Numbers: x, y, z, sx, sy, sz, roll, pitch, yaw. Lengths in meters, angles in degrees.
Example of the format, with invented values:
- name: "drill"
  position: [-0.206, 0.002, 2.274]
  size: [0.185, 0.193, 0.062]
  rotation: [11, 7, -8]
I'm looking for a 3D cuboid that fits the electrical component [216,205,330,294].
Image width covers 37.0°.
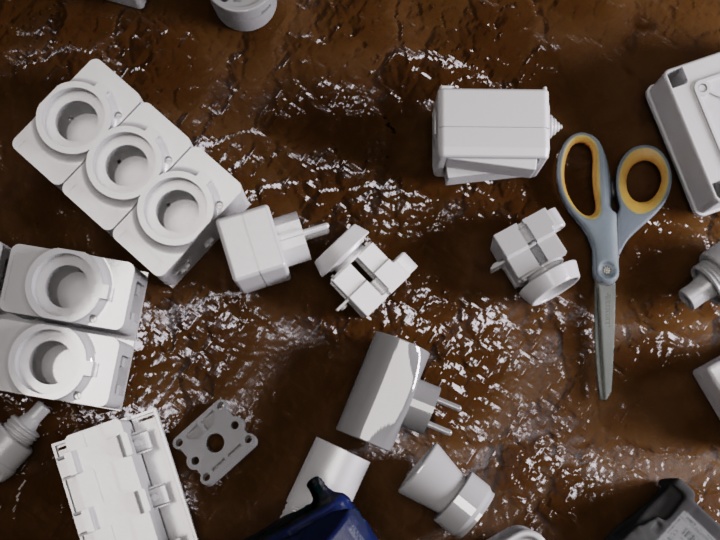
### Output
- name: "electrical component"
  position: [-0.059, -0.020, 0.786]
  size: [0.077, 0.065, 0.047]
  rotation: [-17, 81, -3]

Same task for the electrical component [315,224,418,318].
- name: "electrical component"
  position: [0.000, 0.000, 0.794]
  size: [0.066, 0.048, 0.055]
  rotation: [-44, 91, -6]

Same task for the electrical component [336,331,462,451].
- name: "electrical component"
  position: [0.033, 0.095, 0.779]
  size: [0.079, 0.043, 0.077]
  rotation: [22, 81, 3]

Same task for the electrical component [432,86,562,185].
- name: "electrical component"
  position: [0.103, -0.098, 0.802]
  size: [0.096, 0.061, 0.061]
  rotation: [1, 81, 0]

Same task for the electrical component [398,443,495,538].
- name: "electrical component"
  position: [0.062, 0.158, 0.769]
  size: [0.055, 0.045, 0.045]
  rotation: [38, 83, 5]

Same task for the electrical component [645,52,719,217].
- name: "electrical component"
  position: [0.288, -0.110, 0.807]
  size: [0.109, 0.056, 0.108]
  rotation: [-19, 81, -3]

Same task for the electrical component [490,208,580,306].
- name: "electrical component"
  position: [0.131, -0.007, 0.796]
  size: [0.066, 0.048, 0.055]
  rotation: [-28, 74, -5]

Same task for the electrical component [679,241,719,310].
- name: "electrical component"
  position: [0.266, 0.005, 0.796]
  size: [0.062, 0.043, 0.043]
  rotation: [-35, 83, -4]

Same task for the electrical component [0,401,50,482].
- name: "electrical component"
  position: [-0.250, 0.121, 0.778]
  size: [0.035, 0.035, 0.061]
  rotation: [41, 80, 6]

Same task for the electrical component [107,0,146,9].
- name: "electrical component"
  position: [-0.199, -0.258, 0.833]
  size: [0.100, 0.048, 0.099]
  rotation: [16, 81, 2]

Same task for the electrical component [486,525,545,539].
- name: "electrical component"
  position: [0.090, 0.221, 0.751]
  size: [0.095, 0.059, 0.053]
  rotation: [-29, 82, -5]

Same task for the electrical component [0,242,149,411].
- name: "electrical component"
  position: [-0.260, 0.034, 0.779]
  size: [0.186, 0.060, 0.105]
  rotation: [9, 81, 1]

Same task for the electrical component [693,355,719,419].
- name: "electrical component"
  position: [0.284, 0.087, 0.765]
  size: [0.047, 0.076, 0.065]
  rotation: [-28, 82, -4]

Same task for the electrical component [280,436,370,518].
- name: "electrical component"
  position: [-0.029, 0.165, 0.768]
  size: [0.043, 0.043, 0.081]
  rotation: [25, 82, 4]

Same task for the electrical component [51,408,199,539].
- name: "electrical component"
  position: [-0.165, 0.167, 0.757]
  size: [0.079, 0.063, 0.121]
  rotation: [-19, 81, -3]

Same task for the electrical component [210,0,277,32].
- name: "electrical component"
  position: [-0.090, -0.215, 0.827]
  size: [0.055, 0.047, 0.055]
  rotation: [0, 81, -1]

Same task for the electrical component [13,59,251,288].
- name: "electrical component"
  position: [-0.168, -0.072, 0.796]
  size: [0.150, 0.061, 0.089]
  rotation: [41, 83, 6]
